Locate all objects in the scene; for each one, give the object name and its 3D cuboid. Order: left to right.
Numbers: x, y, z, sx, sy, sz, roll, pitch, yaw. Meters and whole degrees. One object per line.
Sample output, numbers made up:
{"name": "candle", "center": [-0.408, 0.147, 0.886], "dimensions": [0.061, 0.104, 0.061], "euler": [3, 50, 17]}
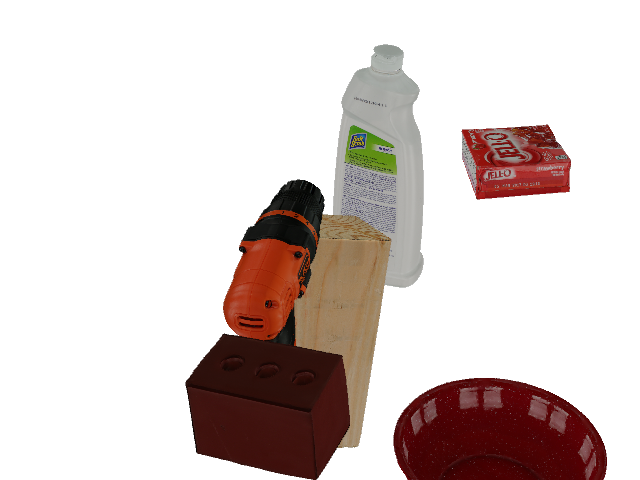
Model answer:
{"name": "foam brick", "center": [-0.029, 0.093, 0.605], "dimensions": [0.078, 0.051, 0.053], "euler": [8, 30, 20]}
{"name": "power drill", "center": [-0.030, 0.064, 0.845], "dimensions": [0.057, 0.188, 0.184], "euler": [5, 33, 12]}
{"name": "wood block", "center": [-0.004, 0.085, 1.015], "dimensions": [0.090, 0.206, 0.091], "euler": [2, 15, -22]}
{"name": "bleach bottle", "center": [0.067, -0.077, 1.099], "dimensions": [0.103, 0.251, 0.068], "euler": [13, 33, 15]}
{"name": "bowl", "center": [0.136, 0.177, 0.829], "dimensions": [0.162, 0.055, 0.162], "euler": [0, 32, 0]}
{"name": "gelatin box", "center": [0.155, -0.065, 0.854], "dimensions": [0.073, 0.030, 0.089], "euler": [-3, 25, 1]}
